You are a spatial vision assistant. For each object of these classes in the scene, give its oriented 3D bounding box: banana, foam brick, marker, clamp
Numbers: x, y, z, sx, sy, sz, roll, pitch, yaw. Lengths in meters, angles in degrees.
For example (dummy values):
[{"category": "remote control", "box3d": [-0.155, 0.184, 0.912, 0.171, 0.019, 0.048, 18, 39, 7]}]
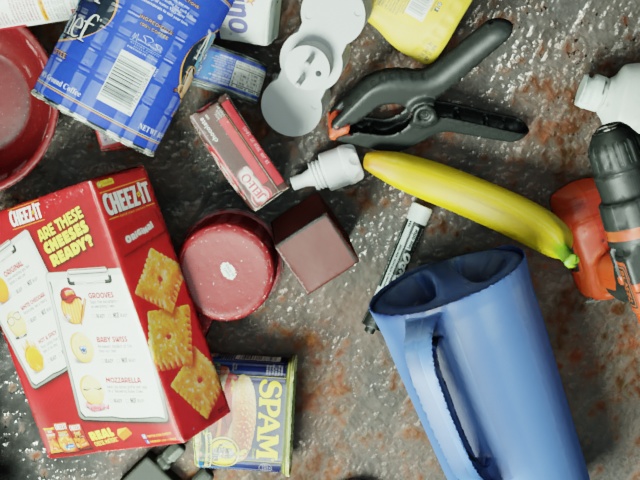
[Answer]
[{"category": "banana", "box3d": [0.132, -0.033, 0.894, 0.198, 0.069, 0.037, 26, 97, 18]}, {"category": "foam brick", "box3d": [-0.006, 0.001, 0.894, 0.051, 0.078, 0.053, -33, 105, 5]}, {"category": "marker", "box3d": [0.066, 0.026, 0.930, 0.020, 0.020, 0.121, 22, 95, -3]}, {"category": "clamp", "box3d": [0.089, -0.123, 0.885, 0.171, 0.039, 0.120, -8, 127, 0]}]

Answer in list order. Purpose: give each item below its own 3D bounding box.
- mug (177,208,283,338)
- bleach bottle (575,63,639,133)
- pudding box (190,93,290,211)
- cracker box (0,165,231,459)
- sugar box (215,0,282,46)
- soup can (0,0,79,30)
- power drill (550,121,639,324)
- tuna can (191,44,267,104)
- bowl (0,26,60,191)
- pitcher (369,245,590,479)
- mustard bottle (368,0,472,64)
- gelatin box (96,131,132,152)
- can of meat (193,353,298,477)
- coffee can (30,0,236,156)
[{"category": "mug", "box3d": [-0.083, 0.033, 0.897, 0.093, 0.081, 0.117, 26, 95, -3]}, {"category": "bleach bottle", "box3d": [0.337, -0.081, 0.903, 0.251, 0.068, 0.102, 18, 95, 0]}, {"category": "pudding box", "box3d": [-0.067, -0.070, 0.872, 0.039, 0.113, 0.090, -33, 95, -2]}, {"category": "cracker box", "box3d": [-0.182, 0.063, 0.871, 0.164, 0.072, 0.214, -14, 96, 36]}, {"category": "sugar box", "box3d": [-0.119, -0.218, 0.869, 0.176, 0.048, 0.093, 10, 114, 10]}, {"category": "soup can", "box3d": [-0.234, -0.199, 0.826, 0.102, 0.068, 0.068, -10, 96, -2]}, {"category": "power drill", "box3d": [0.235, -0.006, 0.845, 0.057, 0.187, 0.184, -18, 97, 2]}, {"category": "tuna can", "box3d": [-0.088, -0.141, 0.879, 0.086, 0.086, 0.034, 17, 94, -2]}, {"category": "bowl", "box3d": [-0.293, -0.117, 0.894, 0.162, 0.055, 0.162, 0, 95, -1]}, {"category": "pitcher", "box3d": [0.138, 0.139, 0.876, 0.149, 0.145, 0.243, -25, 102, -18]}, {"category": "mustard bottle", "box3d": [0.033, -0.232, 0.884, 0.191, 0.058, 0.096, 29, 109, -3]}, {"category": "gelatin box", "box3d": [-0.173, -0.118, 0.886, 0.030, 0.073, 0.089, -16, 95, 0]}, {"category": "can of meat", "box3d": [-0.064, 0.149, 0.922, 0.084, 0.057, 0.102, 3, 95, 2]}, {"category": "coffee can", "box3d": [-0.137, -0.148, 0.796, 0.103, 0.103, 0.140, 28, 93, -3]}]
